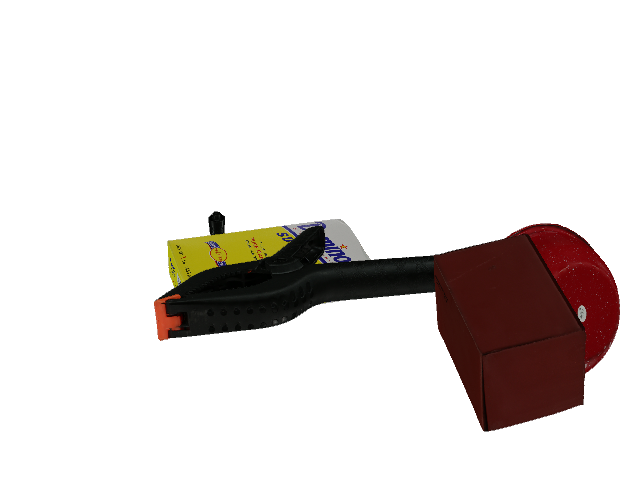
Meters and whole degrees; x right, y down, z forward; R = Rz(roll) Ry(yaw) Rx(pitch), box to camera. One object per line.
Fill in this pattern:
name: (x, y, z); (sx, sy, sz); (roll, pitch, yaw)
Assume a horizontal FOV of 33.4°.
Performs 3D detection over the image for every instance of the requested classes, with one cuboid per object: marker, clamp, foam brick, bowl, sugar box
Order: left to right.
marker: (-0.116, 0.020, 1.212); (0.020, 0.121, 0.020); (1, 33, -1)
sugar box: (-0.048, 0.026, 0.998); (0.176, 0.048, 0.093); (-10, 32, -15)
clamp: (-0.017, 0.031, 0.750); (0.165, 0.036, 0.209); (9, 20, 44)
foam brick: (0.091, 0.043, 0.519); (0.051, 0.053, 0.078); (-12, 38, -5)
bowl: (0.223, 0.065, 0.987); (0.161, 0.162, 0.055); (0, 2, -26)
